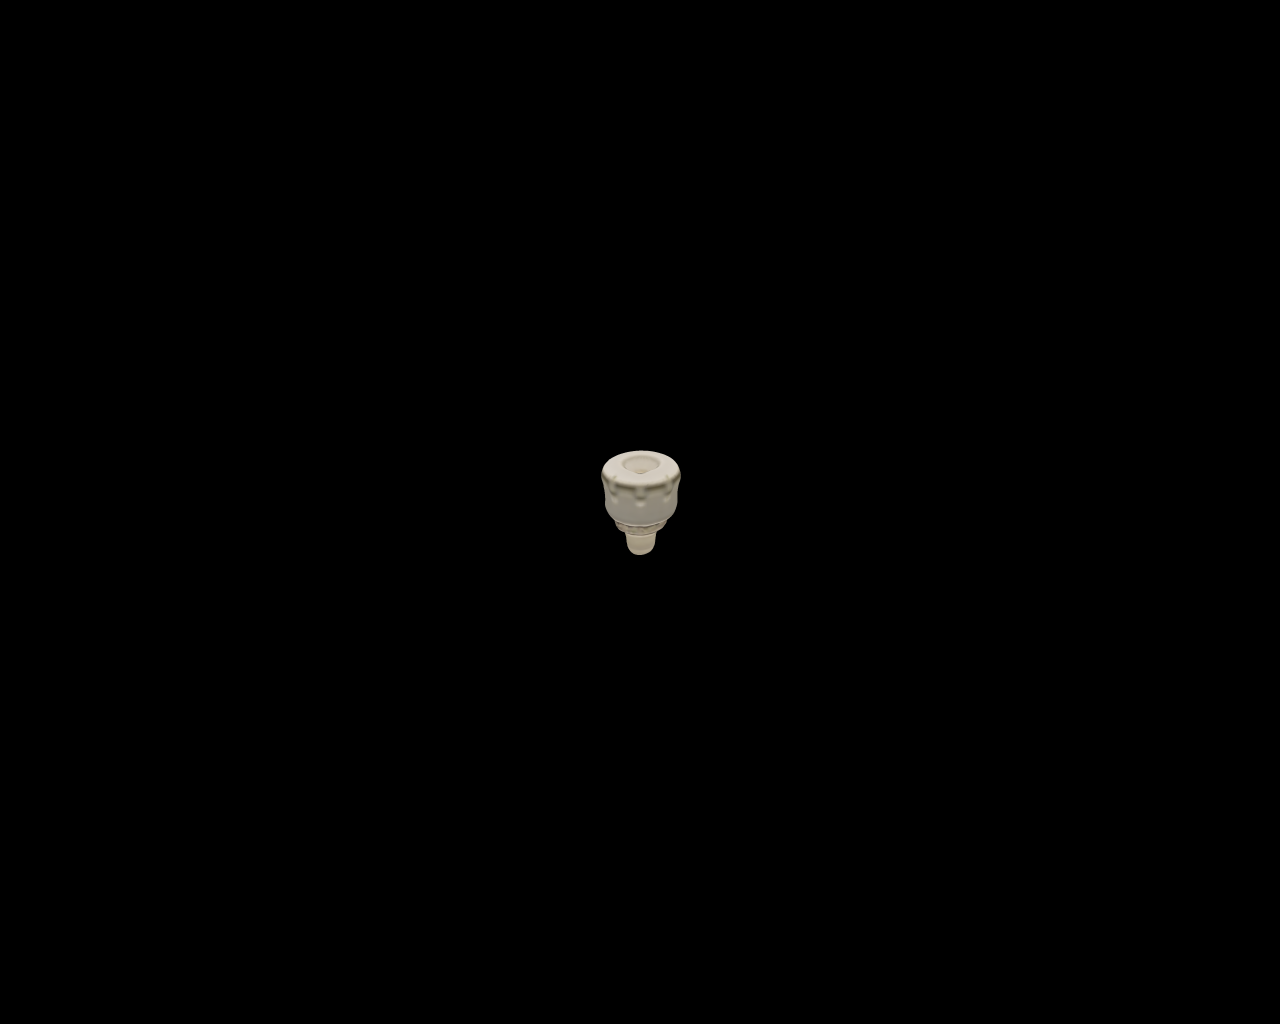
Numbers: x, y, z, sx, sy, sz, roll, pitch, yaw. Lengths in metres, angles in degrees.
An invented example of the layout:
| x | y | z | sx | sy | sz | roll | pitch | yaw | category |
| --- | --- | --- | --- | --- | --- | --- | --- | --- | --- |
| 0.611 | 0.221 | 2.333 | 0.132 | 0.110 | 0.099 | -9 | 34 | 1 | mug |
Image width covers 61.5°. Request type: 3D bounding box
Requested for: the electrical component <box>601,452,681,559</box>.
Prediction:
| x | y | z | sx | sy | sz | roll | pitch | yaw | category |
| --- | --- | --- | --- | --- | --- | --- | --- | --- | --- |
| 0.001 | -0.003 | 0.650 | 0.048 | 0.062 | 0.048 | 0 | 27 | 0 | electrical component |
